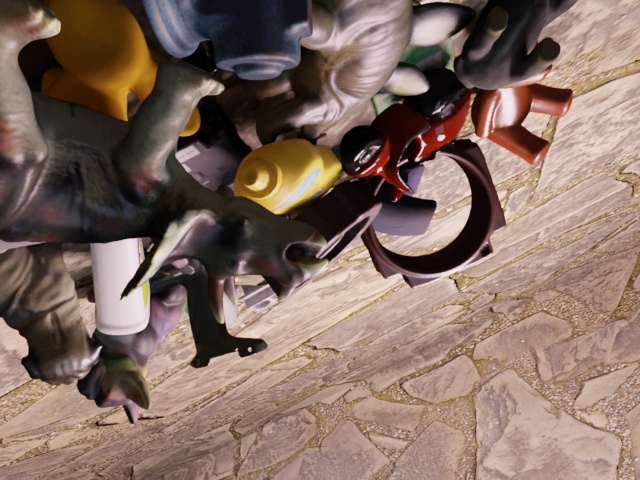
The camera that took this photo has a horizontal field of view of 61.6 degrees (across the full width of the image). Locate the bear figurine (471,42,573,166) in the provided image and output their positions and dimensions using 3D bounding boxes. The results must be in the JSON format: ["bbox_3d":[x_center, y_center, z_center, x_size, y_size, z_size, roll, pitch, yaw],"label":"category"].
[{"bbox_3d":[0.249,-0.195,0.663,0.120,0.132,0.195,-60,163,-11],"label":"bear figurine"}]

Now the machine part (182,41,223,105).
[{"bbox_3d":[-0.102,-0.185,0.440,0.039,0.084,0.138,4,145,9],"label":"machine part"}]

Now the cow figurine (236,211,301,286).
[{"bbox_3d":[-0.056,0.005,0.852,0.127,0.085,0.195,13,136,-44],"label":"cow figurine"}]

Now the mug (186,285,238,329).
[{"bbox_3d":[-0.193,0.106,0.955,0.109,0.081,0.107,-46,155,-8],"label":"mug"}]

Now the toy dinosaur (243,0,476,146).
[{"bbox_3d":[0.031,-0.206,0.459,0.199,0.105,0.471,-16,162,-15],"label":"toy dinosaur"}]

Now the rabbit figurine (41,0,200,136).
[{"bbox_3d":[-0.185,-0.119,0.449,0.162,0.122,0.173,1,128,-29],"label":"rabbit figurine"}]

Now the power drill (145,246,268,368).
[{"bbox_3d":[-0.141,0.068,0.765,0.232,0.207,0.086,-18,-177,8],"label":"power drill"}]

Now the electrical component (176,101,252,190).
[{"bbox_3d":[-0.142,-0.092,0.605,0.115,0.058,0.134,-27,156,3],"label":"electrical component"}]

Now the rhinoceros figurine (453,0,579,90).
[{"bbox_3d":[0.189,-0.223,0.495,0.073,0.190,0.112,26,170,-5],"label":"rhinoceros figurine"}]

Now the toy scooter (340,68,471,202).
[{"bbox_3d":[0.113,-0.118,0.670,0.184,0.075,0.135,-36,139,-6],"label":"toy scooter"}]

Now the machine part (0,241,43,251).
[{"bbox_3d":[-0.322,-0.026,0.520,0.243,0.079,0.079,-10,156,3],"label":"machine part"}]

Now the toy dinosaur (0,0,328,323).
[{"bbox_3d":[-0.184,-0.056,0.357,0.404,0.131,0.192,16,103,-33],"label":"toy dinosaur"}]

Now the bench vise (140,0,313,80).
[{"bbox_3d":[-0.095,-0.203,0.299,0.241,0.223,0.129,-2,-160,4],"label":"bench vise"}]

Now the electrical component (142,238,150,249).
[{"bbox_3d":[-0.250,-0.010,0.723,0.094,0.021,0.063,-29,155,14],"label":"electrical component"}]

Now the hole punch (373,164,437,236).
[{"bbox_3d":[0.126,-0.056,0.886,0.116,0.092,0.142,-16,159,-8],"label":"hole punch"}]

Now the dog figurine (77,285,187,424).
[{"bbox_3d":[-0.270,0.155,0.812,0.191,0.219,0.108,0,151,-40],"label":"dog figurine"}]

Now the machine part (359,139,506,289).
[{"bbox_3d":[0.152,-0.046,0.784,0.201,0.200,0.087,-24,-165,1],"label":"machine part"}]

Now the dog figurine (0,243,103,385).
[{"bbox_3d":[-0.344,0.069,0.600,0.172,0.191,0.121,3,145,-42],"label":"dog figurine"}]

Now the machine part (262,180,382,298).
[{"bbox_3d":[-0.001,-0.002,0.683,0.179,0.056,0.179,-41,171,-8],"label":"machine part"}]

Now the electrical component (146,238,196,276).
[{"bbox_3d":[-0.183,-0.002,0.675,0.078,0.102,0.045,-37,142,-14],"label":"electrical component"}]
